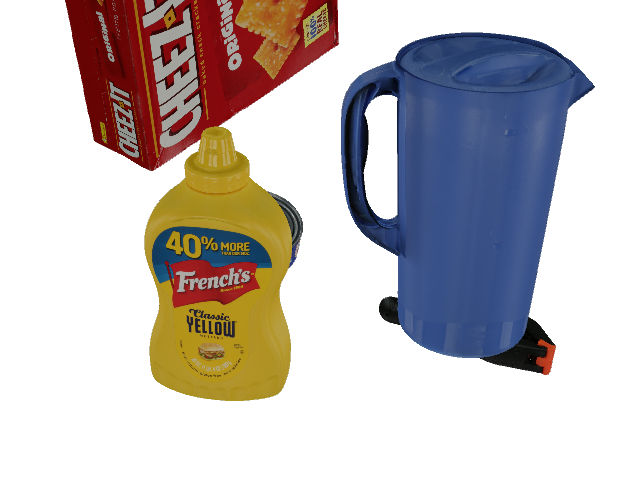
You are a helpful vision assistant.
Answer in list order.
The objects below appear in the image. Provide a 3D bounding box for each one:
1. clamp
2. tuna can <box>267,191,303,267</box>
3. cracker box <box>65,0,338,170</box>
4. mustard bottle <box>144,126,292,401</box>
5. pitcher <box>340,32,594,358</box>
[{"bbox_3d":[0.155,0.076,1.029,0.172,0.039,0.120,24,36,29],"label":"clamp"},{"bbox_3d":[-0.060,-0.005,0.951,0.086,0.034,0.086,6,44,-6],"label":"tuna can"},{"bbox_3d":[-0.076,-0.174,0.772,0.072,0.164,0.213,28,50,29],"label":"cracker box"},{"bbox_3d":[-0.067,0.015,0.707,0.096,0.192,0.058,7,30,8],"label":"mustard bottle"},{"bbox_3d":[0.109,-0.033,0.839,0.149,0.243,0.144,22,35,34],"label":"pitcher"}]
